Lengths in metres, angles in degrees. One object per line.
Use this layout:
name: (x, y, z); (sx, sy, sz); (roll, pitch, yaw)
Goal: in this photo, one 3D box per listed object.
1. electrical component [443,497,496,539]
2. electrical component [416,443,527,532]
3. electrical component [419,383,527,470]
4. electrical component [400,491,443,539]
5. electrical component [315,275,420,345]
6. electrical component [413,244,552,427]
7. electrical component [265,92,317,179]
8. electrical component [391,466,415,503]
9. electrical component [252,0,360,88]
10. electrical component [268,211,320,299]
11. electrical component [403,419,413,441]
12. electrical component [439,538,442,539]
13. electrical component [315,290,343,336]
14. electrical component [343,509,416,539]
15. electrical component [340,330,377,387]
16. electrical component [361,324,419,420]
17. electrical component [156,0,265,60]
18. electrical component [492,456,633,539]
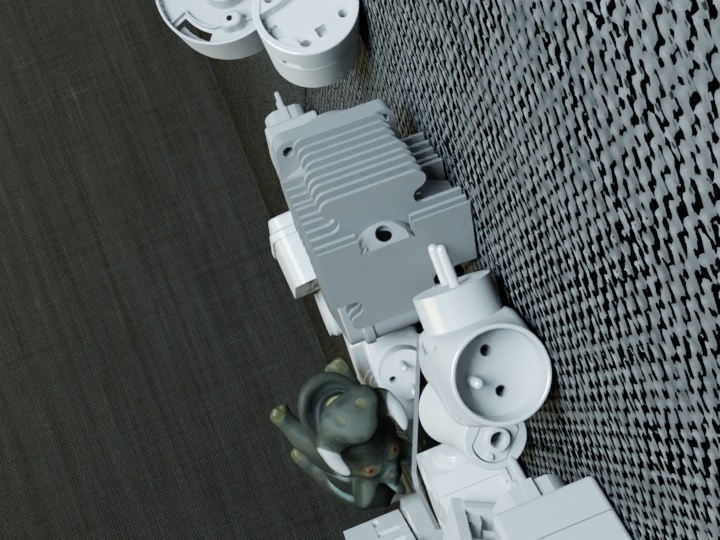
electrical component: (0.078, 0.193, 0.527); (0.150, 0.062, 0.089); (-98, 15, -67)
electrical component: (0.070, 0.132, 0.627); (0.080, 0.051, 0.080); (159, 90, -84)
electrical component: (0.062, 0.081, 0.573); (0.065, 0.044, 0.044); (-150, 39, -73)
electrical component: (0.068, 0.197, 0.836); (0.095, 0.059, 0.053); (83, 164, -69)
electrical component: (0.000, 0.000, 0.772); (0.113, 0.057, 0.078); (-131, 20, -74)
electrical component: (0.048, 0.025, 0.481); (0.077, 0.043, 0.079); (-162, 51, -83)
electrical component: (-0.060, -0.120, 0.946); (0.065, 0.047, 0.076); (90, 159, -74)
electrical component: (0.051, 0.182, 0.928); (0.048, 0.062, 0.048); (159, 90, -84)
electrical component: (-0.026, -0.129, 0.571); (0.047, 0.055, 0.055); (75, 172, -74)
electrical component: (-0.031, -0.021, 0.889); (0.113, 0.078, 0.057); (117, 129, -82)
electrical component: (0.052, 0.124, 0.853); (0.061, 0.035, 0.035); (61, 178, -25)
electrical component: (0.084, 0.206, 0.733); (0.078, 0.057, 0.058); (-132, 21, -74)
electrical component: (-0.008, 0.031, 0.970); (0.045, 0.055, 0.045); (159, 90, -84)
electrical component: (0.018, 0.223, 0.808); (0.089, 0.056, 0.050); (-156, 45, -82)
electrical component: (0.013, 0.061, 0.886); (0.099, 0.048, 0.099); (-113, 5, -53)
electrical component: (0.031, 0.071, 0.786); (0.079, 0.043, 0.077); (-121, 9, -80)
electrical component: (-0.093, -0.198, 0.749); (0.064, 0.099, 0.099); (65, -177, -80)
electrical component: (0.082, 0.116, 0.470); (0.076, 0.047, 0.065); (-117, 8, -46)
